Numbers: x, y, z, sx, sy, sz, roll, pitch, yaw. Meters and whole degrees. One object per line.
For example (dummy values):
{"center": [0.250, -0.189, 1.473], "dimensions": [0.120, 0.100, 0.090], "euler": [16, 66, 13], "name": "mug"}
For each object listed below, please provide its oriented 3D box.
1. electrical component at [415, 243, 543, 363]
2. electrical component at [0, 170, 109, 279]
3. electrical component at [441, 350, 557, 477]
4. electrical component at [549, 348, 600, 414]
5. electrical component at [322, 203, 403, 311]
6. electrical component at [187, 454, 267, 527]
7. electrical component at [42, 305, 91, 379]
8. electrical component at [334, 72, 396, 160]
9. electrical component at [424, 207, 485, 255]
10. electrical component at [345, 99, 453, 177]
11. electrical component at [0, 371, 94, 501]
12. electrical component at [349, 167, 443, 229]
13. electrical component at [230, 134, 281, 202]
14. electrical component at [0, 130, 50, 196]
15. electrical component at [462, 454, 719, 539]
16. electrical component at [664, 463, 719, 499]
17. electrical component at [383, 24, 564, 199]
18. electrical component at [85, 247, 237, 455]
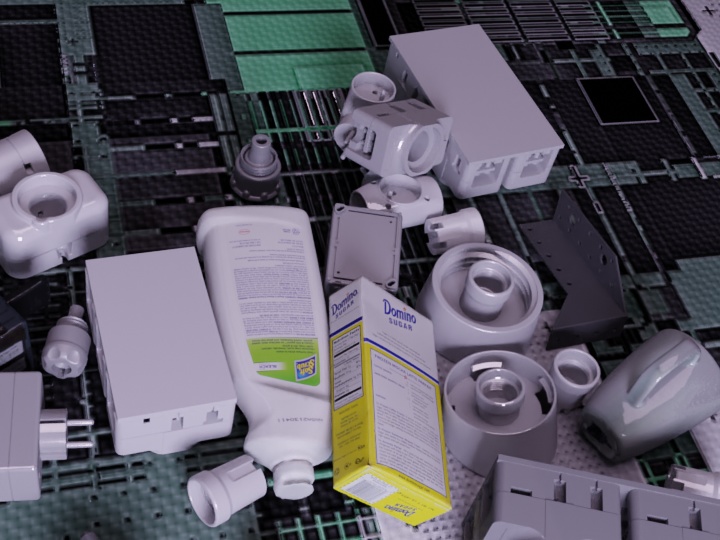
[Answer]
{"center": [0.107, 0.025, 0.936], "dimensions": [0.108, 0.060, 0.108], "euler": [6, 50, -7], "name": "electrical component"}
{"center": [-0.264, -0.043, 0.910], "dimensions": [0.095, 0.059, 0.053], "euler": [-27, 61, -30], "name": "electrical component"}
{"center": [0.114, 0.116, 0.875], "dimensions": [0.099, 0.064, 0.099], "euler": [-1, 42, 1], "name": "electrical component"}
{"center": [0.175, 0.094, 0.902], "dimensions": [0.040, 0.046, 0.040], "euler": [6, 50, -7], "name": "electrical component"}
{"center": [0.000, 0.000, 0.937], "dimensions": [0.062, 0.061, 0.096], "euler": [8, 58, -4], "name": "electrical component"}
{"center": [-0.098, 0.161, 0.792], "dimensions": [0.046, 0.040, 0.040], "euler": [-23, 59, -35], "name": "electrical component"}
{"center": [-0.231, 0.054, 0.854], "dimensions": [0.035, 0.035, 0.061], "euler": [7, 47, -6], "name": "electrical component"}
{"center": [0.000, -0.138, 1.035], "dimensions": [0.043, 0.077, 0.079], "euler": [24, 50, 7], "name": "electrical component"}
{"center": [0.087, -0.034, 0.995], "dimensions": [0.046, 0.040, 0.040], "euler": [-11, 54, -14], "name": "electrical component"}
{"center": [0.040, -0.122, 1.000], "dimensions": [0.056, 0.050, 0.089], "euler": [33, 34, 33], "name": "electrical component"}
{"center": [-0.234, 0.121, 0.789], "dimensions": [0.076, 0.047, 0.083], "euler": [0, 51, -13], "name": "electrical component"}
{"center": [0.026, -0.072, 1.009], "dimensions": [0.077, 0.044, 0.079], "euler": [-13, 52, -23], "name": "electrical component"}
{"center": [-0.094, -0.097, 0.991], "dimensions": [0.048, 0.062, 0.048], "euler": [6, 50, -7], "name": "electrical component"}
{"center": [-0.305, -0.089, 0.944], "dimensions": [0.047, 0.055, 0.055], "euler": [-29, 62, -27], "name": "electrical component"}
{"center": [0.175, 0.203, 0.774], "dimensions": [0.186, 0.105, 0.060], "euler": [12, 49, -2], "name": "electrical component"}
{"center": [0.270, 0.177, 0.860], "dimensions": [0.046, 0.040, 0.040], "euler": [14, 49, 8], "name": "electrical component"}
{"center": [0.109, -0.161, 1.090], "dimensions": [0.105, 0.060, 0.186], "euler": [-13, 55, -22], "name": "electrical component"}
{"center": [-0.159, 0.063, 0.844], "dimensions": [0.089, 0.061, 0.150], "euler": [-8, 53, -19], "name": "electrical component"}
